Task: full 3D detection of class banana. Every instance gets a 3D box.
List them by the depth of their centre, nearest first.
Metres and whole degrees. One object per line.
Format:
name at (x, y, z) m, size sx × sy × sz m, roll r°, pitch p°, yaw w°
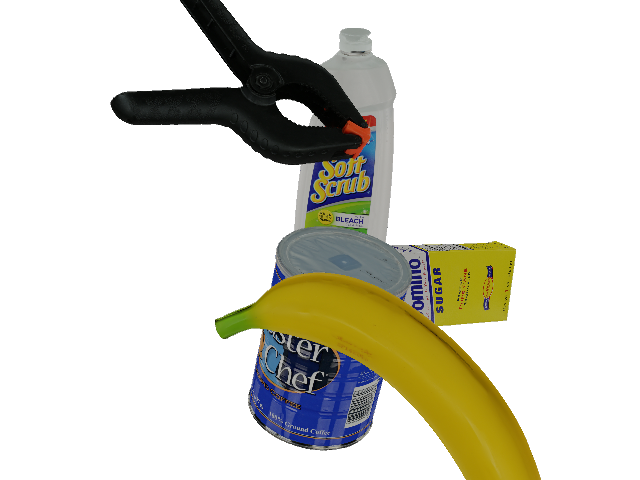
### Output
banana at (0.045, 0.073, 0.530) m, size 0.198 × 0.070 × 0.037 m, roll 37°, pitch 25°, yaw 5°

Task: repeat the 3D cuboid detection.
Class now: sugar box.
sugar box at (0.145, 0.052, 1.247) m, size 0.175 × 0.093 × 0.048 m, roll -3°, pitch 14°, yaw -33°

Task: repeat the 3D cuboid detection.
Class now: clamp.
clamp at (-0.045, -0.110, 0.725) m, size 0.171 × 0.120 × 0.039 m, roll 18°, pitch -18°, yaw -13°

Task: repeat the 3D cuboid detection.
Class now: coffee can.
coffee can at (0.005, 0.074, 0.822) m, size 0.102 × 0.140 × 0.103 m, roll 9°, pitch 29°, yaw -5°

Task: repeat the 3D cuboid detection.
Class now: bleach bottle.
bleach bottle at (0.022, -0.087, 1.067) m, size 0.102 × 0.251 × 0.068 m, roll 7°, pitch 27°, yaw 10°
